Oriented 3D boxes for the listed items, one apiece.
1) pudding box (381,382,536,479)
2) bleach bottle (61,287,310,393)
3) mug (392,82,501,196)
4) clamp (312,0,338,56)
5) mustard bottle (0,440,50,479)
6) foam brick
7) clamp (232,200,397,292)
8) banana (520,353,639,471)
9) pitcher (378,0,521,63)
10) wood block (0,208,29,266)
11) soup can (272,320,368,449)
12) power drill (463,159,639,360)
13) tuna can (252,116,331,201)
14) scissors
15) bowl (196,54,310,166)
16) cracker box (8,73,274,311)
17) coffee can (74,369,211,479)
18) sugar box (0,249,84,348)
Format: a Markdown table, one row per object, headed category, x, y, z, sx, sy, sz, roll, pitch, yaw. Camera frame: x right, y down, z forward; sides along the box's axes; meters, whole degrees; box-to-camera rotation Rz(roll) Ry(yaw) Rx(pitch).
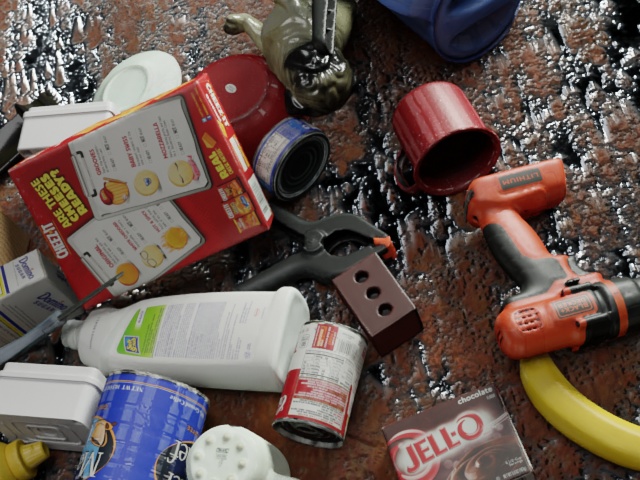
| category | x | y | z | sx | sy | sz | roll | pitch | yaw |
| --- | --- | --- | --- | --- | --- | --- | --- | --- | --- |
| pudding box | 0.121 | 0.189 | 0.940 | 0.113 | 0.039 | 0.090 | -23 | 57 | 5 |
| bleach bottle | -0.142 | 0.094 | 1.065 | 0.251 | 0.068 | 0.102 | 2 | 59 | 21 |
| mug | 0.117 | -0.097 | 1.084 | 0.117 | 0.093 | 0.081 | -50 | 45 | 30 |
| clamp | 0.025 | -0.284 | 1.083 | 0.164 | 0.036 | 0.210 | -33 | 49 | -2 |
| mustard bottle | -0.354 | 0.246 | 1.046 | 0.191 | 0.058 | 0.096 | -25 | 51 | 2 |
| foam brick | 0.056 | 0.062 | 1.026 | 0.053 | 0.051 | 0.078 | -34 | 57 | -4 |
| clamp | -0.007 | 0.001 | 1.089 | 0.171 | 0.039 | 0.120 | -8 | 63 | 14 |
| banana | 0.240 | 0.149 | 0.927 | 0.069 | 0.037 | 0.198 | -43 | 58 | -9 |
| pitcher | 0.096 | -0.309 | 1.173 | 0.145 | 0.149 | 0.243 | -45 | 55 | 0 |
| wood block | -0.441 | 0.023 | 1.181 | 0.206 | 0.090 | 0.091 | -5 | 60 | 16 |
| soup can | 0.002 | 0.134 | 0.992 | 0.069 | 0.068 | 0.102 | 6 | 63 | 20 |
| power drill | 0.227 | 0.013 | 0.987 | 0.184 | 0.057 | 0.188 | -13 | 53 | -9 |
| tuna can | -0.029 | -0.084 | 1.115 | 0.034 | 0.086 | 0.086 | 37 | 77 | 28 |
| scissors | -0.280 | 0.092 | 1.060 | 0.202 | 0.096 | 0.016 | -34 | 91 | 37 |
| bowl | -0.093 | -0.153 | 1.192 | 0.162 | 0.055 | 0.162 | -7 | 60 | 13 |
| cracker box | -0.176 | -0.049 | 1.077 | 0.214 | 0.164 | 0.072 | -24 | 13 | 10 |
| coffee can | -0.169 | 0.204 | 0.985 | 0.103 | 0.102 | 0.140 | 5 | 63 | 20 |
| sugar box | -0.348 | 0.081 | 1.117 | 0.176 | 0.093 | 0.048 | -28 | 58 | 0 |
